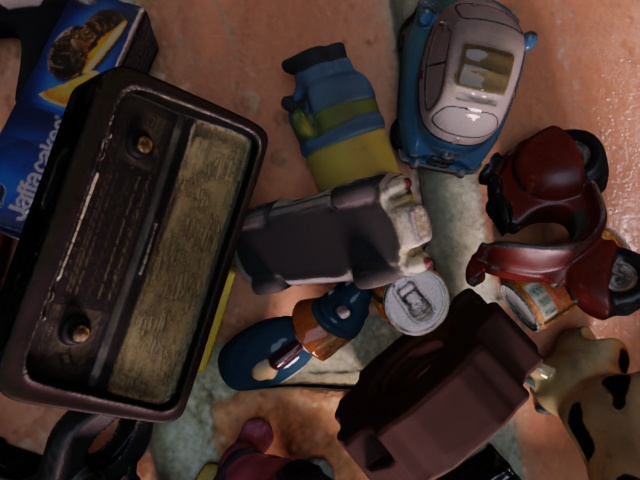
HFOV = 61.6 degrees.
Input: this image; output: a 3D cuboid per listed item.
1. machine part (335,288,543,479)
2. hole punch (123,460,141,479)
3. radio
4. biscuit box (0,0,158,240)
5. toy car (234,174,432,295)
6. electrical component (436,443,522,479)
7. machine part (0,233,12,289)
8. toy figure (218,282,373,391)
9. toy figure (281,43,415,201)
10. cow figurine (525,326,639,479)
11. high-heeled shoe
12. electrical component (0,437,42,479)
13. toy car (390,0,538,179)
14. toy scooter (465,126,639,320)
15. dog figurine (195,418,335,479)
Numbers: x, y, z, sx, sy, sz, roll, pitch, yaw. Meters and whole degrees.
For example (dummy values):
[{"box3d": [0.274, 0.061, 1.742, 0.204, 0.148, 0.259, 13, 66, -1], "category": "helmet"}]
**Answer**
[{"box3d": [0.087, 0.114, 0.431, 0.179, 0.179, 0.056, -41, 93, -2], "category": "machine part"}, {"box3d": [-0.166, 0.269, 0.428, 0.092, 0.116, 0.142, 18, 102, 22], "category": "hole punch"}, {"box3d": [-0.136, 0.003, 0.385, 0.131, 0.073, 0.229, 22, 79, -38], "category": "radio"}, {"box3d": [-0.198, -0.094, 0.427, 0.059, 0.063, 0.202, 19, 77, -2], "category": "biscuit box"}, {"box3d": [-0.001, -0.001, 0.417, 0.056, 0.202, 0.073, -22, 99, -45], "category": "toy car"}, {"box3d": [0.145, 0.278, 0.497, 0.134, 0.058, 0.115, -36, 93, -2], "category": "electrical component"}, {"box3d": [-0.371, 0.015, 0.431, 0.201, 0.087, 0.201, 13, 90, -5], "category": "machine part"}, {"box3d": [-0.017, 0.079, 0.454, 0.154, 0.057, 0.064, -30, 50, 22], "category": "toy figure"}, {"box3d": [0.023, -0.074, 0.454, 0.082, 0.089, 0.180, -18, 97, 2], "category": "toy figure"}, {"box3d": [0.240, 0.151, 0.442, 0.127, 0.195, 0.085, -27, 119, 24], "category": "cow figurine"}, {"box3d": [-0.324, -0.192, 0.429, 0.249, 0.086, 0.145, 7, 90, -10], "category": "high-heeled shoe"}, {"box3d": [-0.279, 0.242, 0.467, 0.075, 0.048, 0.119, 16, 92, -5], "category": "electrical component"}, {"box3d": [0.119, -0.138, 0.453, 0.109, 0.103, 0.161, 13, 90, -4], "category": "toy car"}, {"box3d": [0.183, -0.016, 0.456, 0.135, 0.075, 0.184, -9, 59, 7], "category": "toy scooter"}, {"box3d": [-0.053, 0.232, 0.400, 0.108, 0.219, 0.191, 40, 88, -2], "category": "dog figurine"}]
